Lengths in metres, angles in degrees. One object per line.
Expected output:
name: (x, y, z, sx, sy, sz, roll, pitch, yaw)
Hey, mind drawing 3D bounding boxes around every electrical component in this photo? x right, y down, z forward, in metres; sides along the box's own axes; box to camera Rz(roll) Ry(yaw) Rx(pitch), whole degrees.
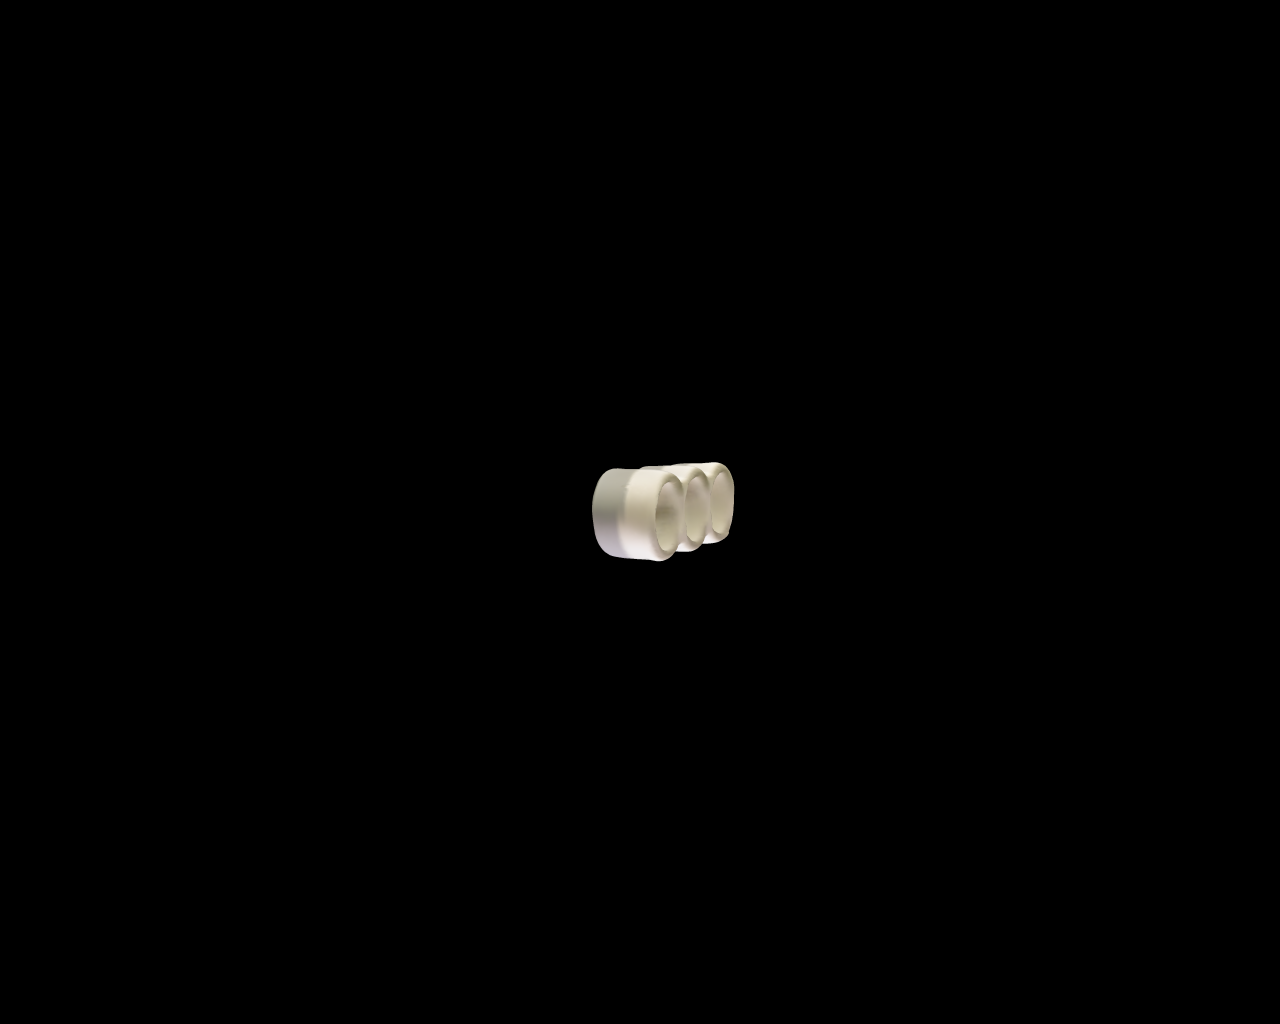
electrical component: (0.001, -0.003, 0.650, 0.074, 0.052, 0.138, 2, 5, 24)
